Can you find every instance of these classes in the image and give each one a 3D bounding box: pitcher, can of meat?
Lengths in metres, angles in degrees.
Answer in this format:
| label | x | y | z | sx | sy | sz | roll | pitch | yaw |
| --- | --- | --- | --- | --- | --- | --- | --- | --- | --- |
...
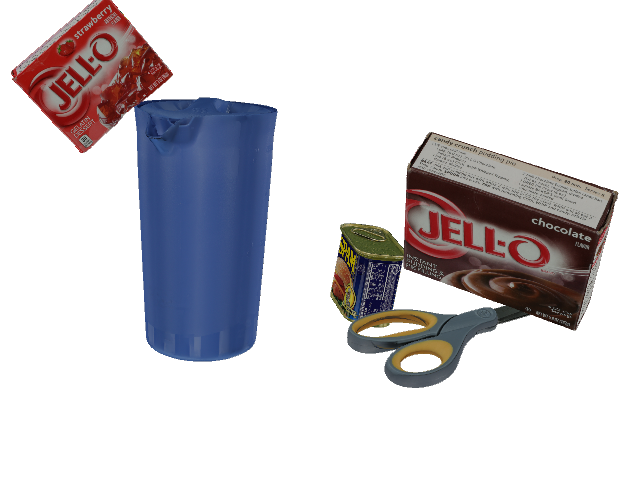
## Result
| label | x | y | z | sx | sy | sz | roll | pitch | yaw |
| --- | --- | --- | --- | --- | --- | --- | --- | --- | --- |
| pitcher | -0.106 | -0.016 | 1.029 | 0.149 | 0.243 | 0.145 | -2 | 14 | -19 |
| can of meat | 0.049 | 0.037 | 1.159 | 0.057 | 0.084 | 0.102 | 5 | 18 | -15 |

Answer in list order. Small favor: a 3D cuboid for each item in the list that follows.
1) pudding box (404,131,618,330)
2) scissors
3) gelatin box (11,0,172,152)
| label | x | y | z | sx | sy | sz | roll | pitch | yaw |
| --- | --- | --- | --- | --- | --- | --- | --- | --- | --- |
| pudding box | 0.104 | -0.005 | 0.608 | 0.114 | 0.039 | 0.090 | 18 | -35 | 17 |
| scissors | 0.122 | 0.072 | 0.806 | 0.201 | 0.016 | 0.096 | -5 | 31 | -7 |
| gelatin box | -0.163 | -0.119 | 0.762 | 0.089 | 0.073 | 0.030 | -41 | 27 | -2 |
